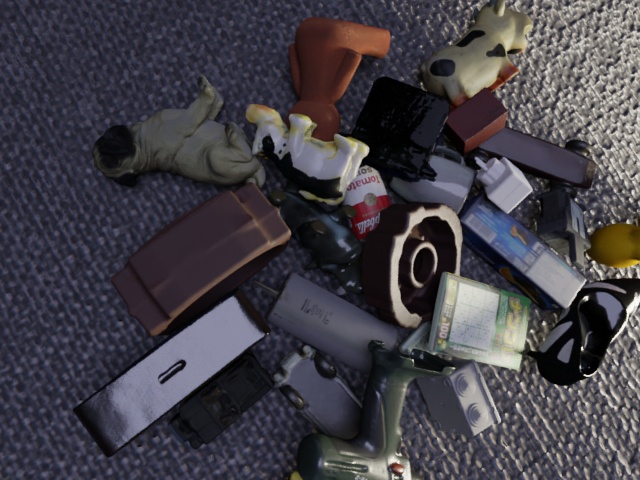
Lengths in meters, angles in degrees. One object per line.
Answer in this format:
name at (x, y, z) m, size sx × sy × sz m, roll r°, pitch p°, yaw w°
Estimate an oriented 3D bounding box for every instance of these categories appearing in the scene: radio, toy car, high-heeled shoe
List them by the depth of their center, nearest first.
radio at (-0.175, 0.156, 0.670) m, size 0.229 × 0.131 × 0.073 m, roll -36°, pitch 89°, yaw -11°
toy car at (0.021, 0.230, 0.722) m, size 0.073 × 0.056 × 0.201 m, roll -43°, pitch 93°, yaw -13°
high-heeled shoe at (0.397, 0.116, 0.750) m, size 0.249 × 0.145 × 0.086 m, roll -33°, pitch 89°, yaw -9°
toy car at (0.319, -0.129, 0.821) m, size 0.202 × 0.053 × 0.089 m, roll 19°, pitch 84°, yaw -1°

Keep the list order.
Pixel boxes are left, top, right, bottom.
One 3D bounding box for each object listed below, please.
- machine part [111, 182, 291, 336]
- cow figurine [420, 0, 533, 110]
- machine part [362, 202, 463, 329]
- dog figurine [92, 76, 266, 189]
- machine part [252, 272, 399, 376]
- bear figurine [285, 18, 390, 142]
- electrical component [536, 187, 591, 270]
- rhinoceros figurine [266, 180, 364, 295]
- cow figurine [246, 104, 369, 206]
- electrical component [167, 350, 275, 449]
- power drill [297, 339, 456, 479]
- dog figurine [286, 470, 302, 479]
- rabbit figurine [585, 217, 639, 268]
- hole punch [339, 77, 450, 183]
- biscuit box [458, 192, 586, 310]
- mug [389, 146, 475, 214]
machine part at (-0.139, 0.025, 0.658) m, size 0.201 × 0.201 × 0.087 m, roll -38°, pitch 87°, yaw -11°
cow figurine at (0.240, -0.286, 0.819) m, size 0.195 × 0.085 × 0.127 m, roll -33°, pitch 93°, yaw -10°
machine part at (0.126, 0.031, 0.725) m, size 0.179 × 0.056 × 0.179 m, roll -9°, pitch 103°, yaw -44°
dog figurine at (-0.191, -0.106, 0.733) m, size 0.190 × 0.121 × 0.172 m, roll -33°, pitch 84°, yaw 3°
machine part at (0.016, 0.114, 0.730) m, size 0.243 × 0.079 × 0.079 m, roll 30°, pitch 79°, yaw -3°
bear figurine at (0.013, -0.210, 0.770) m, size 0.132 × 0.120 × 0.195 m, roll -16°, pitch 116°, yaw -50°
electrical component at (0.355, -0.010, 0.781) m, size 0.074 × 0.048 × 0.119 m, roll 28°, pitch 57°, yaw -31°
rhinoceros figurine at (-0.002, -0.002, 0.732) m, size 0.190 × 0.112 × 0.073 m, roll 42°, pitch 50°, yaw 12°
cow figurine at (-0.030, -0.113, 0.698) m, size 0.167 × 0.068 × 0.098 m, roll 26°, pitch 104°, yaw 17°
electrical component at (-0.126, 0.200, 0.680) m, size 0.134 × 0.115 × 0.058 m, roll -37°, pitch 87°, yaw -13°
power drill at (0.095, 0.237, 0.671) m, size 0.232 × 0.086 × 0.207 m, roll 20°, pitch 94°, yaw -24°
dog figurine at (0.020, 0.382, 0.649) m, size 0.108 × 0.192 × 0.219 m, roll -46°, pitch 106°, yaw -5°
rabbit figurine at (0.491, 0.008, 0.790) m, size 0.173 × 0.162 × 0.121 m, roll -7°, pitch 95°, yaw 9°
hole punch at (0.107, -0.144, 0.734) m, size 0.142 × 0.092 × 0.115 m, roll 25°, pitch 91°, yaw 7°
biscuit box at (0.284, 0.018, 0.790) m, size 0.202 × 0.063 × 0.059 m, roll 40°, pitch 79°, yaw 0°
mug at (0.162, -0.094, 0.782) m, size 0.107 × 0.080 × 0.109 m, roll 22°, pitch 71°, yaw 0°
